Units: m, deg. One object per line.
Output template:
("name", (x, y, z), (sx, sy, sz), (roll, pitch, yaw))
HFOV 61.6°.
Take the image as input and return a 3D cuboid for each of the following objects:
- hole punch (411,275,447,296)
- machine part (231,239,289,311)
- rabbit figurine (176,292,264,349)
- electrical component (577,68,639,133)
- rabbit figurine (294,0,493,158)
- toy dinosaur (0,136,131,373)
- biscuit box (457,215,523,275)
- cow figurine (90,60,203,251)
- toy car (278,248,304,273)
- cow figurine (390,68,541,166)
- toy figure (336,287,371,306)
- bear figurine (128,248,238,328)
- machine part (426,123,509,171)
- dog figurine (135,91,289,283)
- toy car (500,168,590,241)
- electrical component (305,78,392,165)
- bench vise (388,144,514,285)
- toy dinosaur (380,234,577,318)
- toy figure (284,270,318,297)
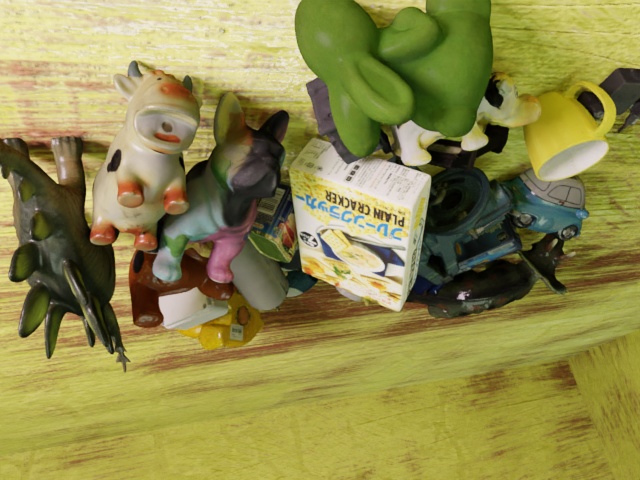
("hole punch", (0.183, 0.034, 0.973), (0.092, 0.116, 0.142), (2, 153, -11))
("machine part", (-0.108, 0.034, 0.816), (0.079, 0.079, 0.243), (-17, 141, 8))
("rabbit figurine", (-0.208, 0.154, 1.070), (0.173, 0.122, 0.162), (-10, 169, 29))
("electrical component", (0.385, -0.177, 0.688), (0.102, 0.045, 0.078), (-1, 155, -24))
("rabbit figurine", (0.054, -0.154, 0.484), (0.170, 0.159, 0.121), (12, 159, -16))
("toy dinosaur", (-0.291, 0.036, 0.635), (0.105, 0.198, 0.470), (-7, 153, -5))
("biscuit box", (0.284, 0.020, 1.045), (0.203, 0.063, 0.059), (-27, 151, 28))
("cow figurine", (-0.169, -0.082, 0.527), (0.085, 0.127, 0.195), (4, 153, -34))
("toy car", (-0.002, -0.003, 0.867), (0.202, 0.056, 0.073), (-30, 144, 31))
("cow figurine", (0.157, -0.152, 0.601), (0.167, 0.068, 0.098), (-17, 116, 7))
("toy figure", (0.081, 0.040, 0.916), (0.180, 0.082, 0.089), (-30, 141, -59))
("bear figurine", (-0.191, 0.066, 0.836), (0.195, 0.132, 0.120), (20, 115, -41))
("machine part", (0.182, -0.115, 0.674), (0.139, 0.039, 0.084), (-23, -157, -35))
("dog figurine", (-0.122, -0.067, 0.625), (0.108, 0.192, 0.219), (13, 111, -39))
("toy car", (0.361, -0.071, 0.858), (0.161, 0.109, 0.102), (13, 124, -24))
("electrical component", (0.036, -0.127, 0.595), (0.048, 0.075, 0.119), (-23, 157, 18))
("bench vise", (0.149, -0.044, 0.772), (0.224, 0.129, 0.240), (-26, 131, 25))
("toy dinosaur", (0.330, 0.095, 1.098), (0.405, 0.131, 0.192), (-20, 173, 0))
("toy figure", (-0.077, 0.086, 1.023), (0.154, 0.058, 0.064), (-24, 115, 27))
